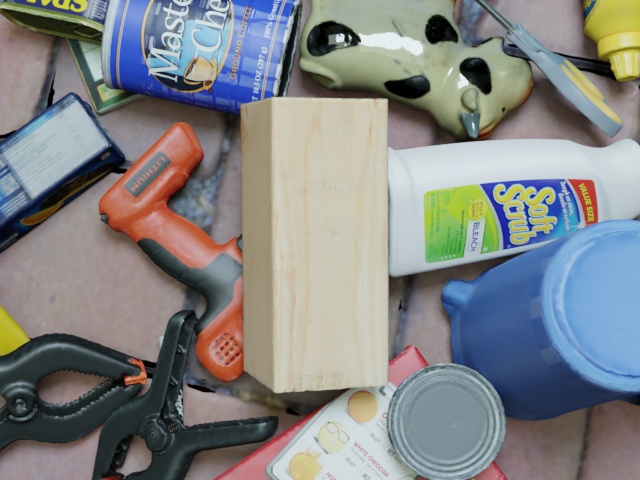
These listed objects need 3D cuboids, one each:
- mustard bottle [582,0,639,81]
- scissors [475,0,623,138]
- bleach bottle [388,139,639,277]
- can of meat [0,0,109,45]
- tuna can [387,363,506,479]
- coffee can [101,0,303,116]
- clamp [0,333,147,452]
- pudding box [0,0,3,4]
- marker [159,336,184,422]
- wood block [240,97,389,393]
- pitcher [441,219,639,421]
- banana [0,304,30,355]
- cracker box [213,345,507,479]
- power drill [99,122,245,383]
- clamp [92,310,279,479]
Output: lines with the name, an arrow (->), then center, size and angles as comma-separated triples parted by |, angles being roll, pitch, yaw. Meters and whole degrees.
mustard bottle -> 0.237, -0.224, 0.867 | 0.058, 0.096, 0.191 | -6, 83, 1
scissors -> 0.169, -0.160, 0.861 | 0.202, 0.096, 0.016 | 46, 112, 3
bleach bottle -> 0.165, -0.041, 0.839 | 0.250, 0.068, 0.102 | -10, 123, -12
can of meat -> -0.205, -0.214, 0.885 | 0.102, 0.057, 0.084 | 14, 84, 16
tuna can -> 0.092, 0.135, 0.790 | 0.086, 0.034, 0.086 | 0, 82, 0
coffee can -> -0.093, -0.157, 0.857 | 0.140, 0.103, 0.103 | 13, 83, 1
clamp -> -0.246, 0.117, 0.848 | 0.209, 0.036, 0.164 | -16, 112, -10
pudding box -> -0.320, -0.228, 0.920 | 0.113, 0.039, 0.090 | -41, 83, -3
marker -> -0.121, 0.140, 0.875 | 0.020, 0.020, 0.121 | -3, 83, 2
wood block -> -0.005, 0.001, 0.791 | 0.090, 0.091, 0.206 | -2, 94, -18
pitcher -> 0.189, 0.064, 0.760 | 0.149, 0.243, 0.145 | -15, 81, -7
banana -> -0.271, 0.021, 0.835 | 0.069, 0.037, 0.198 | -10, 118, -15
cracker box -> 0.030, 0.208, 0.835 | 0.213, 0.072, 0.164 | -34, 84, -3
power drill -> -0.072, -0.006, 0.872 | 0.184, 0.057, 0.188 | -44, 83, -4
clamp -> -0.112, 0.153, 0.837 | 0.120, 0.039, 0.172 | 44, 110, 21
